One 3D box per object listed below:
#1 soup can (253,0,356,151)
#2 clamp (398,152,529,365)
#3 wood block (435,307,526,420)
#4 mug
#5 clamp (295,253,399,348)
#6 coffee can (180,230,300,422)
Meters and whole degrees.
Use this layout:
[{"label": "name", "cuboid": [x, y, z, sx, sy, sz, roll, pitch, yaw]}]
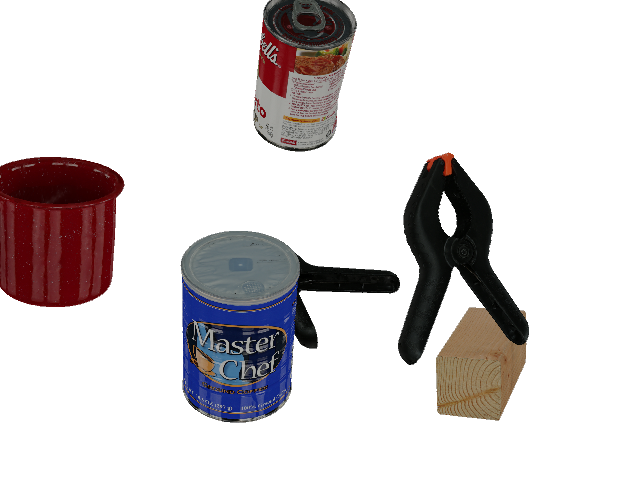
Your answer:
[{"label": "soup can", "cuboid": [-0.014, -0.126, 0.802, 0.068, 0.068, 0.102, 0, -42, -10]}, {"label": "clamp", "cuboid": [0.100, 0.018, 0.869, 0.120, 0.171, 0.039, -16, -1, -31]}, {"label": "wood block", "cuboid": [0.236, 0.174, 1.546, 0.091, 0.090, 0.205, 3, 17, 20]}, {"label": "mug", "cuboid": [-0.198, -0.004, 0.750, 0.117, 0.081, 0.093, -7, 27, -28]}, {"label": "clamp", "cuboid": [-0.039, 0.050, 1.181, 0.210, 0.036, 0.164, 17, 31, 26]}, {"label": "coffee can", "cuboid": [-0.073, 0.077, 0.956, 0.103, 0.140, 0.103, 3, 34, -2]}]
